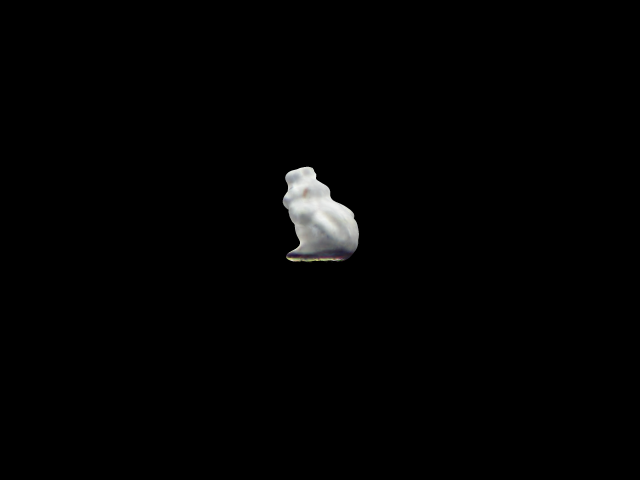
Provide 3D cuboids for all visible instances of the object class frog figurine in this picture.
[{"bbox_3d":[0.003,-0.043,0.850,0.137,0.160,0.122,5,-7,-43],"label":"frog figurine"}]
